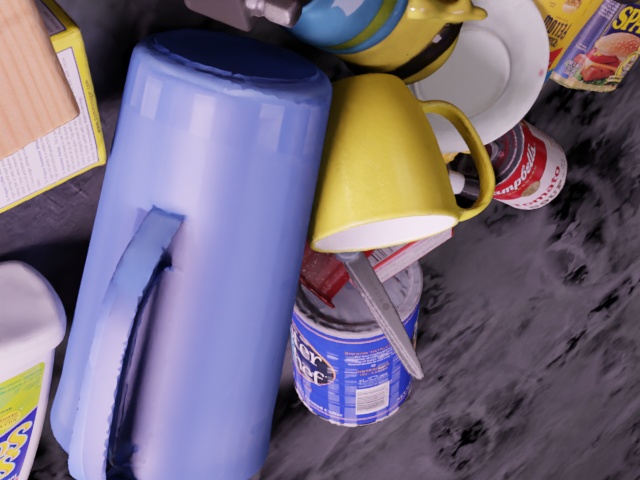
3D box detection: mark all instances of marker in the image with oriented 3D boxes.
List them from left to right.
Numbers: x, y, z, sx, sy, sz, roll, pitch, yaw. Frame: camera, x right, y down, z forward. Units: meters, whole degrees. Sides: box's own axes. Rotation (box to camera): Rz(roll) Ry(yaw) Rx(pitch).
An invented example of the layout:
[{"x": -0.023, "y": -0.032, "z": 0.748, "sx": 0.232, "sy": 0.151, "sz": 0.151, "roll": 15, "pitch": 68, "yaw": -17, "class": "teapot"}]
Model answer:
[{"x": 0.075, "y": -0.049, "z": 0.783, "sx": 0.121, "sy": 0.020, "sz": 0.020, "roll": 13, "pitch": 122, "yaw": -21, "class": "marker"}]

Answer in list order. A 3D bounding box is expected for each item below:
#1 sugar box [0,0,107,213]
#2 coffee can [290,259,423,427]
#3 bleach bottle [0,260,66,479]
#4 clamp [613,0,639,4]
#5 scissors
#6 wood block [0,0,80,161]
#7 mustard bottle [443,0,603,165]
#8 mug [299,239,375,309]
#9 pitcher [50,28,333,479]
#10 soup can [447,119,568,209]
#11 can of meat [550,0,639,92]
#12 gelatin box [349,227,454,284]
[{"x": -0.193, "y": -0.042, "z": 0.507, "sx": 0.176, "sy": 0.048, "sz": 0.093, "roll": -27, "pitch": 144, "yaw": -21, "class": "sugar box"}, {"x": 0.027, "y": 0.069, "z": 0.843, "sx": 0.102, "sy": 0.103, "sz": 0.140, "roll": -31, "pitch": 147, "yaw": -21, "class": "coffee can"}, {"x": -0.217, "y": 0.128, "z": 0.671, "sx": 0.102, "sy": 0.068, "sz": 0.251, "roll": -21, "pitch": 145, "yaw": -32, "class": "bleach bottle"}, {"x": 0.171, "y": -0.247, "z": 0.647, "sx": 0.209, "sy": 0.036, "sz": 0.164, "roll": 13, "pitch": 88, "yaw": -50, "class": "clamp"}, {"x": -0.004, "y": 0.001, "z": 0.671, "sx": 0.096, "sy": 0.202, "sz": 0.016, "roll": -14, "pitch": 176, "yaw": -8, "class": "scissors"}, {"x": -0.171, "y": -0.119, "z": 0.364, "sx": 0.090, "sy": 0.090, "sz": 0.206, "roll": -34, "pitch": 139, "yaw": -19, "class": "wood block"}, {"x": 0.132, "y": -0.134, "z": 0.762, "sx": 0.096, "sy": 0.058, "sz": 0.192, "roll": 5, "pitch": 125, "yaw": -47, "class": "mustard bottle"}, {"x": -0.007, "y": -0.021, "z": 0.722, "sx": 0.117, "sy": 0.093, "sz": 0.081, "roll": 42, "pitch": 89, "yaw": -24, "class": "mug"}, {"x": -0.073, "y": 0.015, "z": 0.594, "sx": 0.144, "sy": 0.149, "sz": 0.243, "roll": 1, "pitch": 115, "yaw": -28, "class": "pitcher"}, {"x": 0.151, "y": -0.065, "z": 0.861, "sx": 0.068, "sy": 0.069, "sz": 0.102, "roll": -53, "pitch": 149, "yaw": 14, "class": "soup can"}, {"x": 0.216, "y": -0.164, "z": 0.827, "sx": 0.101, "sy": 0.057, "sz": 0.084, "roll": -4, "pitch": 133, "yaw": -48, "class": "can of meat"}, {"x": 0.043, "y": -0.010, "z": 0.794, "sx": 0.089, "sy": 0.073, "sz": 0.030, "roll": -33, "pitch": 149, "yaw": -18, "class": "gelatin box"}]
